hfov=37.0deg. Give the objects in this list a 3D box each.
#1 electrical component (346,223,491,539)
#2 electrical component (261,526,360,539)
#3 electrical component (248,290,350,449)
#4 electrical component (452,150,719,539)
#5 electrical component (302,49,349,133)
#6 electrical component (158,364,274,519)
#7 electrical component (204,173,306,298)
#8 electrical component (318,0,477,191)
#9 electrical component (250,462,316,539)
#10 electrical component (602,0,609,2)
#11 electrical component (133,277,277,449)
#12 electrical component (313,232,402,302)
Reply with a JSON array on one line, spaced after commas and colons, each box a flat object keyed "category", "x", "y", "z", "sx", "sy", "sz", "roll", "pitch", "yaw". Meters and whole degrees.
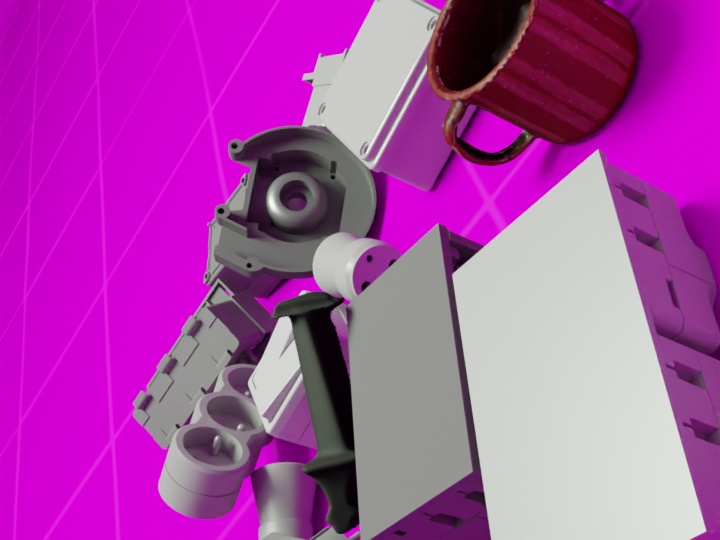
[{"category": "electrical component", "x": 0.046, "y": 0.066, "z": 0.570, "sx": 0.089, "sy": 0.062, "sz": 0.150, "roll": -43, "pitch": 37, "yaw": 38}, {"category": "electrical component", "x": -0.023, "y": 0.174, "z": 0.622, "sx": 0.076, "sy": 0.047, "sz": 0.083, "roll": -31, "pitch": 9, "yaw": -29}, {"category": "electrical component", "x": -0.033, "y": 0.071, "z": 0.702, "sx": 0.096, "sy": 0.061, "sz": 0.061, "roll": -59, "pitch": 30, "yaw": 16}, {"category": "electrical component", "x": 0.108, "y": 0.056, "z": 0.475, "sx": 0.105, "sy": 0.060, "sz": 0.186, "roll": -43, "pitch": 37, "yaw": 38}, {"category": "electrical component", "x": -0.012, "y": -0.131, "z": 0.825, "sx": 0.081, "sy": 0.042, "sz": 0.063, "roll": 10, "pitch": 84, "yaw": 61}, {"category": "electrical component", "x": -0.096, "y": 0.127, "z": 0.736, "sx": 0.138, "sy": 0.052, "sz": 0.073, "roll": -59, "pitch": -10, "yaw": -65}, {"category": "electrical component", "x": -0.082, "y": -0.021, "z": 0.855, "sx": 0.096, "sy": 0.061, "sz": 0.061, "roll": -45, "pitch": 38, "yaw": 47}, {"category": "electrical component", "x": 0.032, "y": -0.125, "z": 0.730, "sx": 0.108, "sy": 0.056, "sz": 0.108, "roll": -61, "pitch": 30, "yaw": 13}, {"category": "electrical component", "x": -0.048, "y": 0.161, "z": 0.689, "sx": 0.044, "sy": 0.044, "sz": 0.065, "roll": -38, "pitch": 45, "yaw": 42}, {"category": "electrical component", "x": 0.133, "y": -0.181, "z": 0.615, "sx": 0.040, "sy": 0.040, "sz": 0.046, "roll": -48, "pitch": 41, "yaw": 33}, {"category": "electrical component", "x": -0.119, "y": 0.078, "z": 0.828, "sx": 0.079, "sy": 0.063, "sz": 0.121, "roll": 44, "pitch": 116, "yaw": 16}, {"category": "electrical component", "x": 0.000, "y": 0.000, "z": 0.711, "sx": 0.055, "sy": 0.045, "sz": 0.045, "roll": 16, "pitch": 86, "yaw": 61}]
